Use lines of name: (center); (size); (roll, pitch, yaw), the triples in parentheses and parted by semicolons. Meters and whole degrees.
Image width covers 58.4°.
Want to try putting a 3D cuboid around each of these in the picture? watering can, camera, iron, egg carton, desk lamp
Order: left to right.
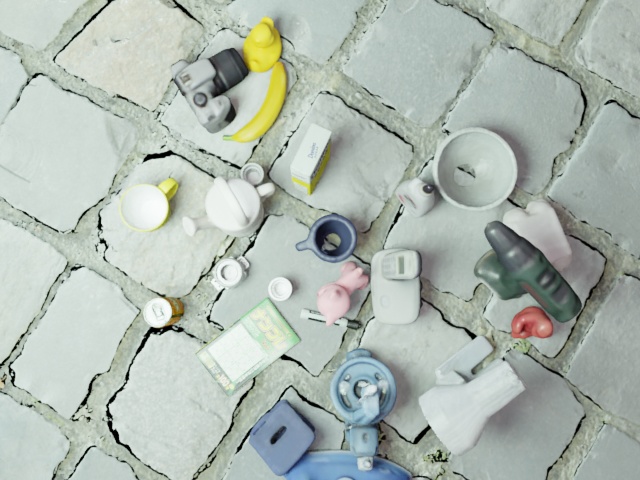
camera: (-0.203, -0.305, 1.115); (0.137, 0.100, 0.143); (-32, 88, -5)
watering can: (-0.164, -0.058, 1.050); (0.101, 0.194, 0.173); (40, 85, 1)
iron: (0.053, 0.458, 1.046); (0.258, 0.141, 0.119); (-3, 85, -3)
desk lamp: (0.272, 0.274, 1.036); (0.203, 0.213, 0.118); (-38, 88, -5)
egg carton: (0.429, 0.000, 1.138); (0.107, 0.069, 0.150); (-22, 87, -4)

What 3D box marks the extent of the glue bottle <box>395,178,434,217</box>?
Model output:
glue bottle: (0.188, -0.086, 1.080); (0.037, 0.173, 0.078); (-44, 88, -5)

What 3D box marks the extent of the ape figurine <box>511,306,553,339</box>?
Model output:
ape figurine: (0.420, 0.167, 1.112); (0.078, 0.092, 0.076); (30, 85, 0)

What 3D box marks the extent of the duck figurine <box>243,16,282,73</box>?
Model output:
duck figurine: (-0.116, -0.390, 1.133); (0.077, 0.086, 0.105); (19, 85, -1)

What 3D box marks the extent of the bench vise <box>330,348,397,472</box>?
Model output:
bench vise: (0.092, 0.306, 1.021); (0.121, 0.219, 0.207); (-19, 86, -4)

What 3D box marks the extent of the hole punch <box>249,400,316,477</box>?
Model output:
hole punch: (-0.073, 0.369, 1.072); (0.101, 0.091, 0.109); (43, 85, 1)

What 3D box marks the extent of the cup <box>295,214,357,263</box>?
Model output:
cup: (0.010, 0.004, 1.104); (0.118, 0.095, 0.092); (-15, 86, -4)

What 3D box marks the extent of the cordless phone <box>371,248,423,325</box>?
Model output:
cordless phone: (0.151, 0.085, 1.059); (0.094, 0.185, 0.148); (-4, 86, -3)

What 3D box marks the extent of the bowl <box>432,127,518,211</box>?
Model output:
bowl: (0.299, -0.135, 1.139); (0.167, 0.074, 0.167); (0, 85, -3)

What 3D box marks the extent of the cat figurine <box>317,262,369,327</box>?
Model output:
cat figurine: (0.040, 0.100, 1.086); (0.067, 0.117, 0.128); (42, 85, 1)

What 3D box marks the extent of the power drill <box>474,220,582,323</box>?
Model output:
power drill: (0.364, 0.058, 1.060); (0.229, 0.208, 0.076); (42, 85, 1)
